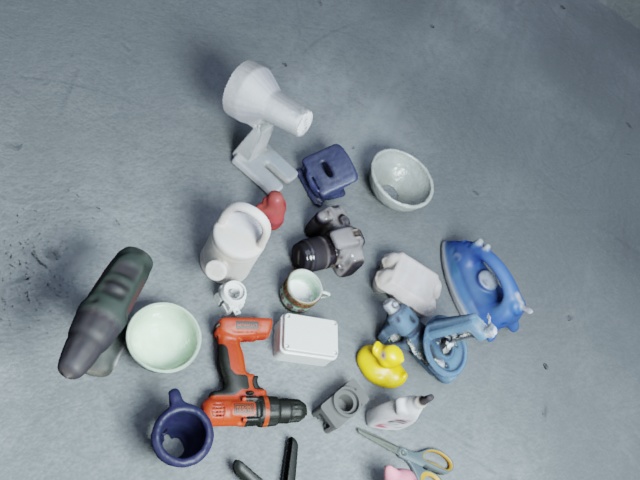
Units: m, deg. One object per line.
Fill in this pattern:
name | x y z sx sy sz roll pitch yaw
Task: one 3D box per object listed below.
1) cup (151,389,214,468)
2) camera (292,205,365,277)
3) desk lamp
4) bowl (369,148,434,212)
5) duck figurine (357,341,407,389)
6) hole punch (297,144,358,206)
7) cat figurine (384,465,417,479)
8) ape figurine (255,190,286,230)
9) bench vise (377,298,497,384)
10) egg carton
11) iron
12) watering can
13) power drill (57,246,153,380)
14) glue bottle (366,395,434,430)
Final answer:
cup | -0.222 0.297 0.885 0.092 0.094 0.117 -7 65 -29
camera | 0.011 0.004 1.171 0.137 0.100 0.143 -13 68 -31
desk lamp | -0.110 -0.235 1.184 0.203 0.213 0.118 42 52 2
bowl | 0.180 -0.129 1.349 0.168 0.074 0.167 12 57 -19
duck figurine | 0.131 0.234 1.100 0.104 0.086 0.078 39 52 0
hole punch | 0.016 -0.146 1.270 0.101 0.091 0.108 -18 70 -33
cat figurine | 0.139 0.442 0.960 0.067 0.117 0.127 -6 64 -28
ape figurine | -0.098 -0.068 1.167 0.078 0.092 0.076 -7 64 -29
bench vise | 0.217 0.183 1.089 0.208 0.219 0.121 23 54 -12
egg carton | 0.187 0.095 1.222 0.150 0.069 0.107 31 53 -6
iron | 0.367 0.085 1.270 0.119 0.141 0.258 -14 68 -31
watering can | -0.149 0.004 1.034 0.101 0.193 0.173 15 56 -17
power drill | -0.326 0.130 0.863 0.076 0.208 0.230 24 54 -11
glue bottle | 0.151 0.301 1.015 0.078 0.173 0.037 9 58 -21
